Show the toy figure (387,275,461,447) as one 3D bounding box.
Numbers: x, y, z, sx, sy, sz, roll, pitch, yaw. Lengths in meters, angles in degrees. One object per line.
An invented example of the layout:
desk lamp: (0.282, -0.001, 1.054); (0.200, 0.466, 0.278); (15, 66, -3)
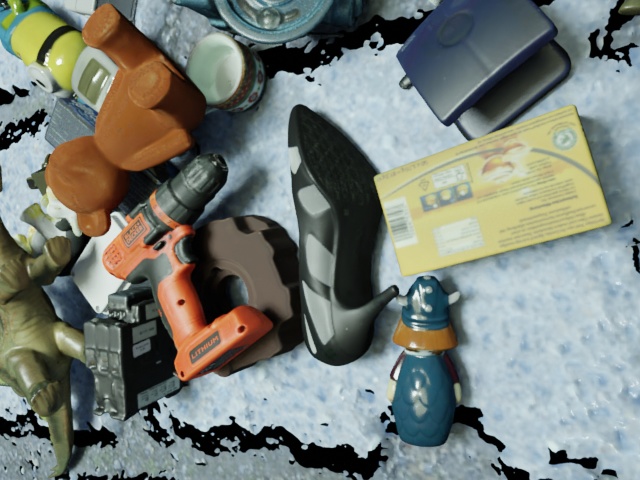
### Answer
toy figure: (0.095, 0.109, 0.497); (0.058, 0.064, 0.154); (180, 92, -65)

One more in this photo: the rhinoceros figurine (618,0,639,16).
rhinoceros figurine: (0.247, -0.230, 0.387); (0.191, 0.073, 0.112); (4, 97, 26)

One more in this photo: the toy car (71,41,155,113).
toy car: (-0.227, -0.174, 0.619); (0.162, 0.103, 0.109); (46, 113, 19)

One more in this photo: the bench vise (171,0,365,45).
bench vise: (-0.076, -0.244, 0.471); (0.224, 0.240, 0.128); (23, 100, 8)

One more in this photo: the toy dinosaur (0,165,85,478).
toy dinosaur: (-0.362, 0.132, 0.674); (0.199, 0.105, 0.470); (8, 111, 35)

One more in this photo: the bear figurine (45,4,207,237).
bear figurine: (-0.211, -0.103, 0.527); (0.196, 0.132, 0.120); (-39, 74, 6)

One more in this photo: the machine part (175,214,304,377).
machine part: (-0.095, 0.060, 0.593); (0.180, 0.056, 0.179); (1, 93, 26)

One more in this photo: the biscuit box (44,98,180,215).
biscuit box: (-0.249, -0.099, 0.657); (0.203, 0.059, 0.062); (38, 113, 19)

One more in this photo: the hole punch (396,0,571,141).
hole punch: (0.129, -0.156, 0.447); (0.142, 0.092, 0.116); (-42, 71, 27)

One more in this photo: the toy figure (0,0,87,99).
toy figure: (-0.356, -0.258, 0.692); (0.180, 0.082, 0.089); (48, 114, 19)

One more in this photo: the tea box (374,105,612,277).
tea box: (0.143, -0.036, 0.456); (0.170, 0.068, 0.098); (-16, 87, 26)

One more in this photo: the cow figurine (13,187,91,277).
cow figurine: (-0.321, -0.013, 0.678); (0.098, 0.068, 0.167); (43, 131, -11)

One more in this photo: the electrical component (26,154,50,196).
electrical component: (-0.342, -0.079, 0.719); (0.102, 0.045, 0.078); (-12, 116, 30)

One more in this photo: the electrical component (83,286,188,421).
electrical component: (-0.208, 0.123, 0.622); (0.058, 0.115, 0.134); (1, 94, 23)

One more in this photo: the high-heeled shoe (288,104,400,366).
high-heeled shoe: (-0.001, -0.002, 0.544); (0.145, 0.086, 0.249); (-44, 61, 45)
